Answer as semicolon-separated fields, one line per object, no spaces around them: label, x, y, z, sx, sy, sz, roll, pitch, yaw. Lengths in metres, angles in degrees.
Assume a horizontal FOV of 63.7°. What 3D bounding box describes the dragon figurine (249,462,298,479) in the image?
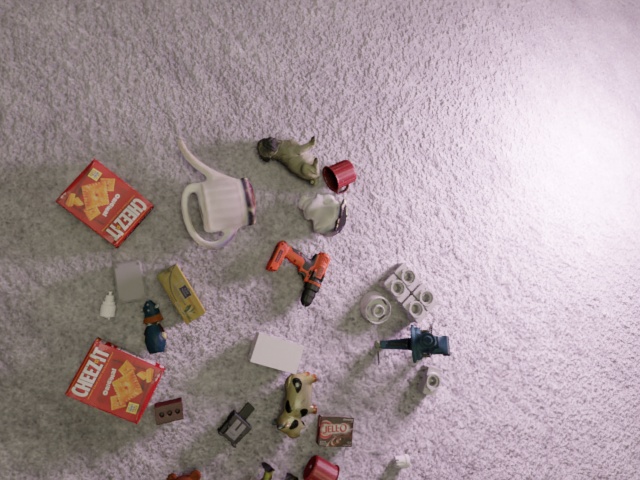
dragon figurine;-0.167;0.822;1.535;0.409;0.123;0.242;32;93;-10

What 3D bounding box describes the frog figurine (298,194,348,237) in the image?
frog figurine;0.005;-0.085;1.688;0.160;0.122;0.137;13;90;21

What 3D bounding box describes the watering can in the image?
watering can;-0.315;-0.148;1.578;0.225;0.103;0.348;-9;87;-19
